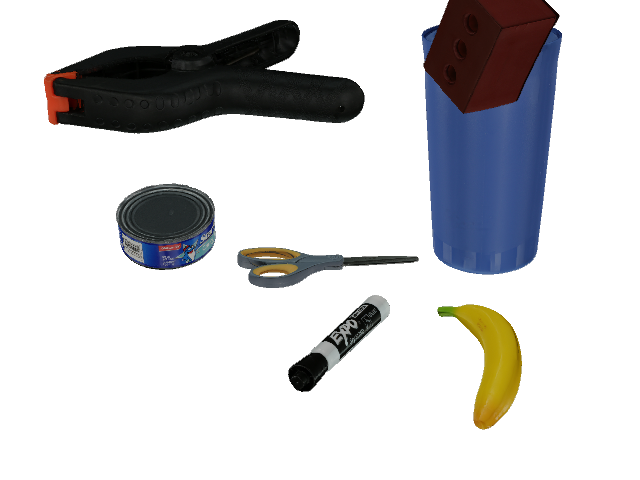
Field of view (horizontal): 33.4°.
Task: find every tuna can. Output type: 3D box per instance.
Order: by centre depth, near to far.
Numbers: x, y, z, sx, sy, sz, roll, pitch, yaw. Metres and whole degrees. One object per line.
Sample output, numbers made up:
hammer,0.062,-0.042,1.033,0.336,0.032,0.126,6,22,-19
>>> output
tuna can,-0.135,-0.012,0.939,0.086,0.034,0.086,0,38,0

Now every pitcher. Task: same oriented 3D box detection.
pitcher,0.173,-0.098,1.079,0.149,0.243,0.145,-11,26,-19

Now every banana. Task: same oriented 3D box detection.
banana,0.173,0.120,1.096,0.070,0.037,0.198,-27,28,10

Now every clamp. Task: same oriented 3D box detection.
clamp,-0.070,-0.095,0.613,0.171,0.039,0.120,-3,25,-12

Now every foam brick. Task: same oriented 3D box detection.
foam brick,0.112,-0.133,0.714,0.051,0.053,0.078,-18,-33,-29

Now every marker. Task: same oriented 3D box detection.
marker,0.013,0.066,0.698,0.020,0.020,0.120,0,19,29

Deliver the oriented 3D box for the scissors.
scissors,0.006,0.031,1.170,0.202,0.016,0.096,4,23,5
